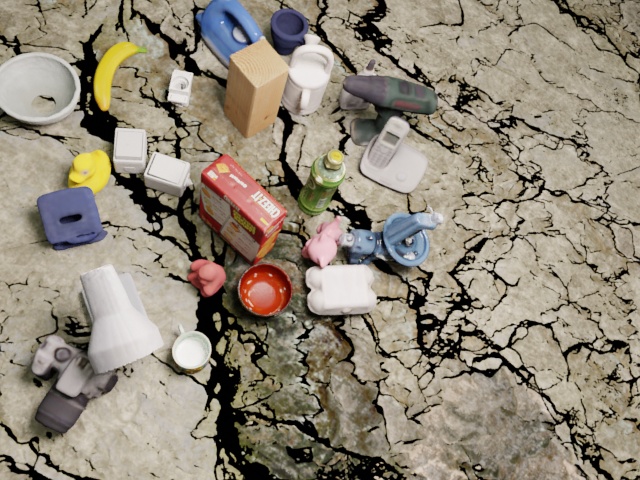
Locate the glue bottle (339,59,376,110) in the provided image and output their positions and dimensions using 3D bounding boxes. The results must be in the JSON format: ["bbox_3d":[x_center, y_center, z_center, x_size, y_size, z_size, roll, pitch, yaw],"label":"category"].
[{"bbox_3d":[0.100,-0.365,1.336,0.078,0.173,0.037,-3,71,-14],"label":"glue bottle"}]

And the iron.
[{"bbox_3d":[-0.172,-0.471,1.325,0.119,0.141,0.258,-38,83,-23],"label":"iron"}]

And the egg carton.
[{"bbox_3d":[0.044,0.105,1.205,0.150,0.069,0.107,-2,71,-14],"label":"egg carton"}]

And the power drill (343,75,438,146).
[{"bbox_3d":[0.140,-0.295,1.301,0.230,0.208,0.075,-1,70,-14],"label":"power drill"}]

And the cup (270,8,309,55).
[{"bbox_3d":[-0.070,-0.484,1.381,0.092,0.095,0.117,-39,83,-23],"label":"cup"}]

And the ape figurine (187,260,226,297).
[{"bbox_3d":[-0.224,0.071,1.139,0.076,0.092,0.078,-4,71,-15],"label":"ape figurine"}]

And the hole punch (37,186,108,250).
[{"bbox_3d":[-0.482,-0.042,1.118,0.109,0.091,0.101,-16,75,-18],"label":"hole punch"}]

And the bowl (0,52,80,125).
[{"bbox_3d":[-0.584,-0.303,1.198,0.167,0.074,0.167,5,69,-12],"label":"bowl"}]

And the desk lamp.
[{"bbox_3d":[-0.363,0.138,1.014,0.118,0.213,0.203,-22,76,-20],"label":"desk lamp"}]

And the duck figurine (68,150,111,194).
[{"bbox_3d":[-0.472,-0.147,1.162,0.077,0.086,0.105,28,66,-2],"label":"duck figurine"}]

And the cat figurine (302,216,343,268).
[{"bbox_3d":[0.011,0.004,1.208,0.067,0.117,0.128,31,66,-1],"label":"cat figurine"}]

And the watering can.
[{"bbox_3d":[-0.029,-0.385,1.300,0.101,0.194,0.173,-13,74,-18],"label":"watering can"}]

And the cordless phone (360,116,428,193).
[{"bbox_3d":[0.181,-0.195,1.287,0.147,0.185,0.094,22,66,-5],"label":"cordless phone"}]

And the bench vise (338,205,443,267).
[{"bbox_3d":[0.154,0.003,1.188,0.208,0.219,0.121,-17,75,-19],"label":"bench vise"}]

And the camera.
[{"bbox_3d":[-0.452,0.258,1.009,0.143,0.100,0.137,29,66,-2],"label":"camera"}]
